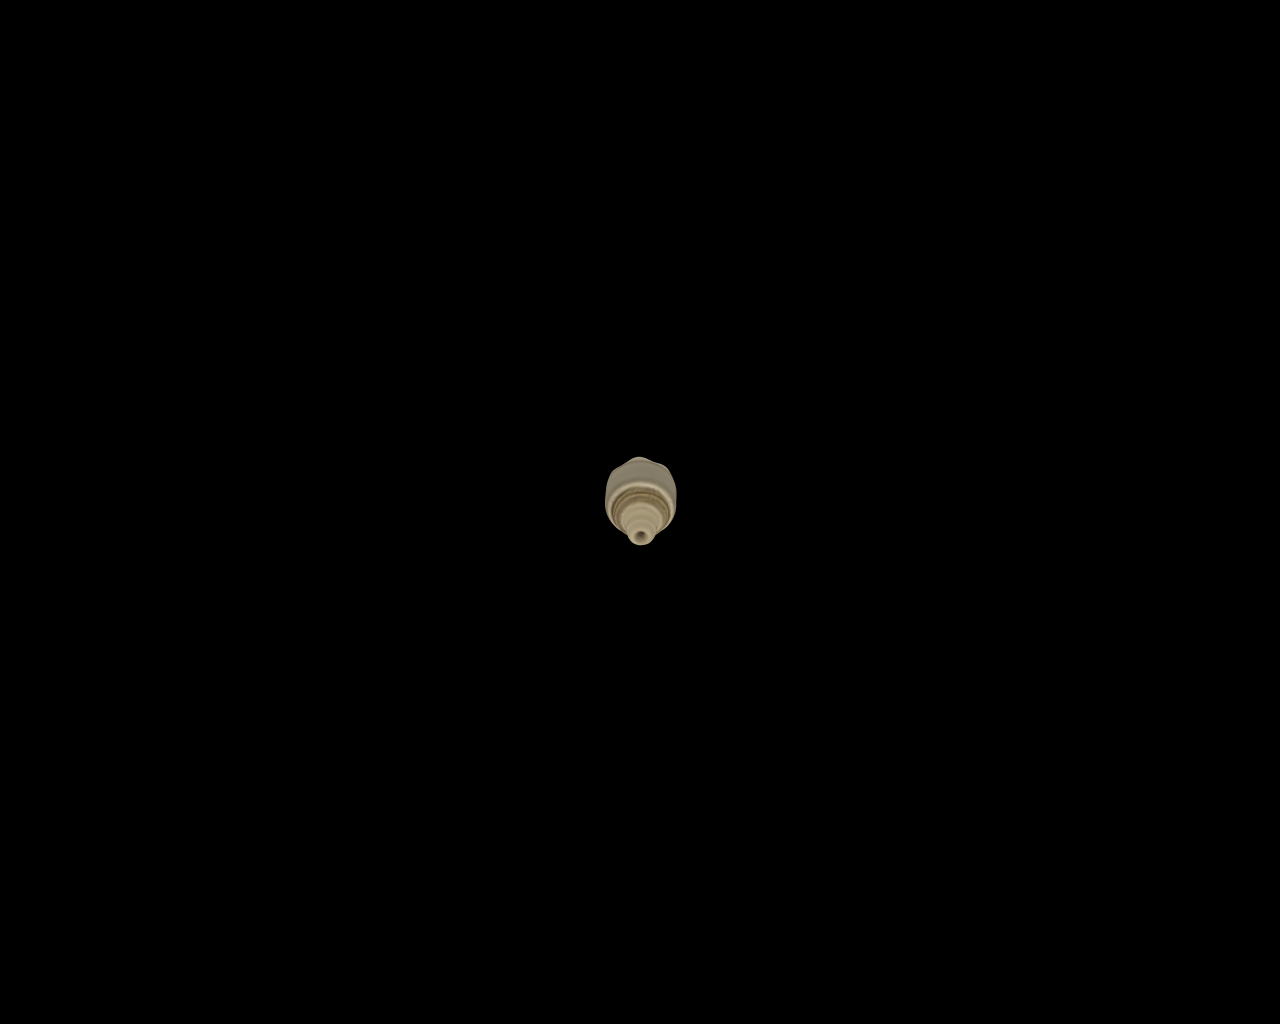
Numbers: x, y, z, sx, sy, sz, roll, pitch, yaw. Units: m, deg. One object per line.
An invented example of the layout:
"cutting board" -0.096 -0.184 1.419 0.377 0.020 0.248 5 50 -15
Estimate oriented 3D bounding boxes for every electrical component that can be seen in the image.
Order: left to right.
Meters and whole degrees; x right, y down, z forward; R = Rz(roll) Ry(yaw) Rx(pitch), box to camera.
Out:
"electrical component" 0.001 -0.003 0.650 0.043 0.043 0.062 0 35 0
